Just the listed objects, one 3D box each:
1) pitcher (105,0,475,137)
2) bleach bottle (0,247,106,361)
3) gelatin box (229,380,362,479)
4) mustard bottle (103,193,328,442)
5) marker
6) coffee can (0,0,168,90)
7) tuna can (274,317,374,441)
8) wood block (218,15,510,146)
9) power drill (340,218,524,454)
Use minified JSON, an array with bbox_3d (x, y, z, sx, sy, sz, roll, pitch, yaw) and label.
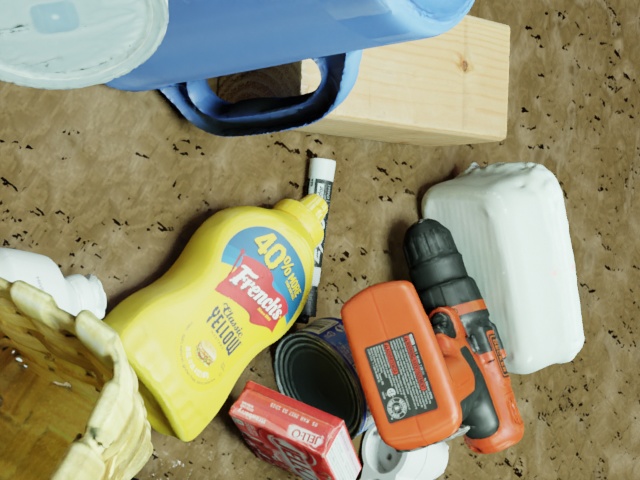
[{"bbox_3d":[-0.030,-0.147,0.599,0.149,0.243,0.145,20,77,-47],"label":"pitcher"},{"bbox_3d":[-0.224,0.066,0.559,0.250,0.068,0.102,-15,104,-43],"label":"bleach bottle"},{"bbox_3d":[-0.015,0.136,0.718,0.030,0.073,0.089,-59,156,-23],"label":"gelatin box"},{"bbox_3d":[-0.057,0.034,0.707,0.191,0.058,0.096,-48,123,-30],"label":"mustard bottle"},{"bbox_3d":[-0.005,0.001,0.778,0.020,0.020,0.121,11,85,-42],"label":"marker"},{"bbox_3d":[-0.130,-0.159,0.515,0.102,0.103,0.140,19,50,-41],"label":"coffee can"},{"bbox_3d":[0.009,0.098,0.751,0.033,0.086,0.086,-27,109,-39],"label":"tuna can"},{"bbox_3d":[0.036,-0.121,0.763,0.205,0.090,0.091,2,90,-42],"label":"wood block"},{"bbox_3d":[0.080,0.067,0.747,0.187,0.057,0.184,5,63,-65],"label":"power drill"}]
